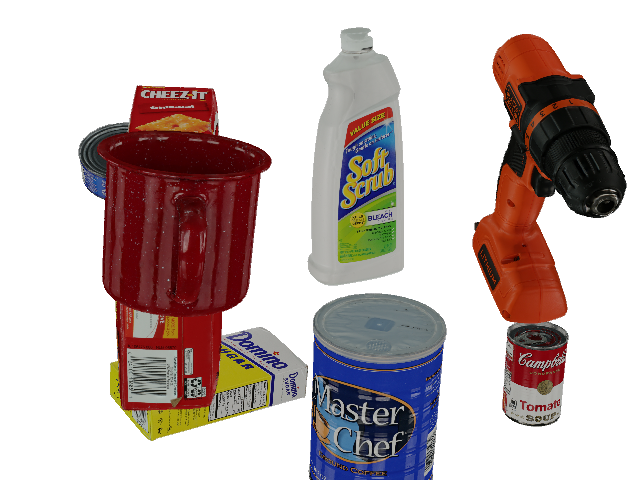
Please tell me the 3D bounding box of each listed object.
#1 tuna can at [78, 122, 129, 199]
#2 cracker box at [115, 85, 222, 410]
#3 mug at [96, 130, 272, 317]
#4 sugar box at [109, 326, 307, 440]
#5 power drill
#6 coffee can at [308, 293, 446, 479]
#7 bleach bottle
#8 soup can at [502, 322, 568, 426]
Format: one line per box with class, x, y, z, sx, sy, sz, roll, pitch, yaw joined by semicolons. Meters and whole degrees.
tuna can;-0.190;-0.076;1.037;0.086;0.034;0.086;2;43;-2
cracker box;-0.108;-0.003;0.789;0.072;0.164;0.213;1;28;-5
mug;-0.074;-0.006;0.572;0.093;0.081;0.117;1;19;-15
sugar box;-0.110;0.138;1.063;0.175;0.048;0.093;-14;31;-31
power drill;0.161;-0.030;0.773;0.057;0.188;0.184;-3;41;-7
coffee can;0.043;0.127;0.845;0.103;0.140;0.103;1;24;-1
bleach bottle;0.033;-0.085;1.072;0.102;0.251;0.068;-10;23;-17
soup can;0.243;0.151;1.215;0.068;0.102;0.068;0;22;0
